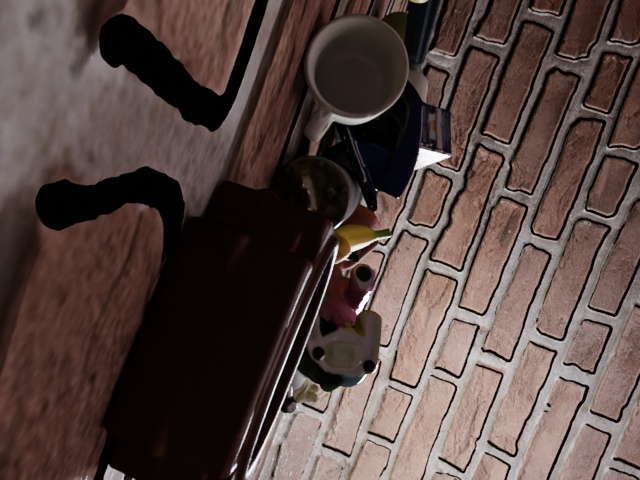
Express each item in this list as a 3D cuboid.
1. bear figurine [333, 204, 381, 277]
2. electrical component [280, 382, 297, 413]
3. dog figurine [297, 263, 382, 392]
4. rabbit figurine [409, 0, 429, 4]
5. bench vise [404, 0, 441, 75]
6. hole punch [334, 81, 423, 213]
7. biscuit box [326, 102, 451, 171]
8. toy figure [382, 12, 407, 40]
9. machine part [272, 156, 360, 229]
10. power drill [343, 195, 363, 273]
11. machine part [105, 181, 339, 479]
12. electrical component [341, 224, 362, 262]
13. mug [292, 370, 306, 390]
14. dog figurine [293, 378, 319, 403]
[{"bbox_3d":[0.023,0.030,0.902,0.132,0.120,0.195,73,39,-86],"label":"bear figurine"},{"bbox_3d":[-0.074,0.159,0.527,0.045,0.102,0.078,-4,-114,53],"label":"electrical component"},{"bbox_3d":[-0.006,0.106,0.727,0.219,0.108,0.191,136,-47,-67],"label":"dog figurine"},{"bbox_3d":[0.075,-0.278,0.413,0.162,0.122,0.173,-61,164,18],"label":"rabbit figurine"},{"bbox_3d":[0.134,-0.319,0.657,0.224,0.129,0.240,-66,166,-68],"label":"bench vise"},{"bbox_3d":[0.067,-0.112,0.583,0.142,0.092,0.115,-103,174,-56],"label":"hole punch"},{"bbox_3d":[0.082,-0.116,0.709,0.203,0.059,0.062,-15,-110,57],"label":"biscuit box"},{"bbox_3d":[0.109,-0.273,0.825,0.180,0.082,0.089,52,48,-79],"label":"toy figure"},{"bbox_3d":[0.002,-0.048,0.577,0.243,0.079,0.079,-39,150,-81],"label":"machine part"},{"bbox_3d":[0.030,-0.008,1.110,0.207,0.086,0.232,89,18,-57],"label":"power drill"},{"bbox_3d":[-0.056,0.070,0.396,0.201,0.087,0.201,65,45,-83],"label":"machine part"},{"bbox_3d":[-0.001,-0.002,0.720,0.119,0.075,0.047,15,86,-50],"label":"electrical component"},{"bbox_3d":[-0.050,0.182,0.853,0.081,0.110,0.107,-58,156,-47],"label":"mug"},{"bbox_3d":[-0.052,0.197,1.010,0.172,0.121,0.190,14,83,-88],"label":"dog figurine"}]
